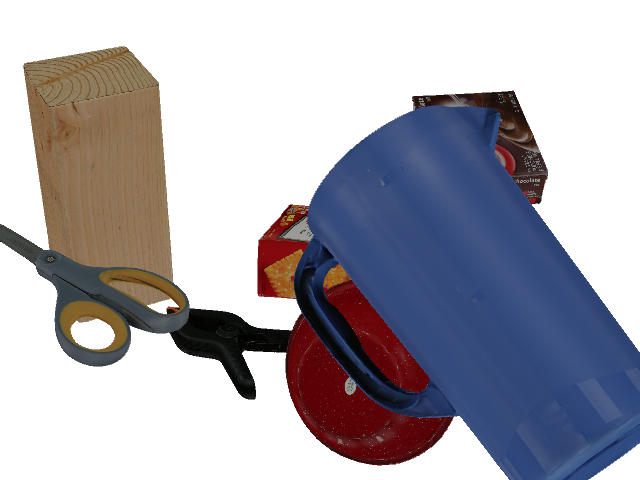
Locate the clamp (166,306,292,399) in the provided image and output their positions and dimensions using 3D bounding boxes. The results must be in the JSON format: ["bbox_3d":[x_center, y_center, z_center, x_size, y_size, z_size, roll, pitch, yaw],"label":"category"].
[{"bbox_3d":[-0.109,0.124,1.263,0.210,0.036,0.164,15,23,26],"label":"clamp"}]

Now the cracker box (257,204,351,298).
[{"bbox_3d":[0.053,0.017,1.147,0.214,0.072,0.164,5,15,9],"label":"cracker box"}]

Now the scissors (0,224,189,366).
[{"bbox_3d":[-0.186,0.030,0.720,0.202,0.016,0.096,17,40,15],"label":"scissors"}]

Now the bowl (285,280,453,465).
[{"bbox_3d":[0.033,0.115,0.891,0.162,0.162,0.055,0,4,24],"label":"bowl"}]

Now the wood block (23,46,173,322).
[{"bbox_3d":[-0.186,-0.046,0.904,0.090,0.206,0.090,-15,36,-22],"label":"wood block"}]

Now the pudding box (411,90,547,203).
[{"bbox_3d":[0.127,-0.075,0.878,0.090,0.039,0.113,-3,42,-6],"label":"pudding box"}]

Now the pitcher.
[{"bbox_3d":[0.099,0.047,0.688,0.144,0.243,0.149,-21,-26,-28],"label":"pitcher"}]
